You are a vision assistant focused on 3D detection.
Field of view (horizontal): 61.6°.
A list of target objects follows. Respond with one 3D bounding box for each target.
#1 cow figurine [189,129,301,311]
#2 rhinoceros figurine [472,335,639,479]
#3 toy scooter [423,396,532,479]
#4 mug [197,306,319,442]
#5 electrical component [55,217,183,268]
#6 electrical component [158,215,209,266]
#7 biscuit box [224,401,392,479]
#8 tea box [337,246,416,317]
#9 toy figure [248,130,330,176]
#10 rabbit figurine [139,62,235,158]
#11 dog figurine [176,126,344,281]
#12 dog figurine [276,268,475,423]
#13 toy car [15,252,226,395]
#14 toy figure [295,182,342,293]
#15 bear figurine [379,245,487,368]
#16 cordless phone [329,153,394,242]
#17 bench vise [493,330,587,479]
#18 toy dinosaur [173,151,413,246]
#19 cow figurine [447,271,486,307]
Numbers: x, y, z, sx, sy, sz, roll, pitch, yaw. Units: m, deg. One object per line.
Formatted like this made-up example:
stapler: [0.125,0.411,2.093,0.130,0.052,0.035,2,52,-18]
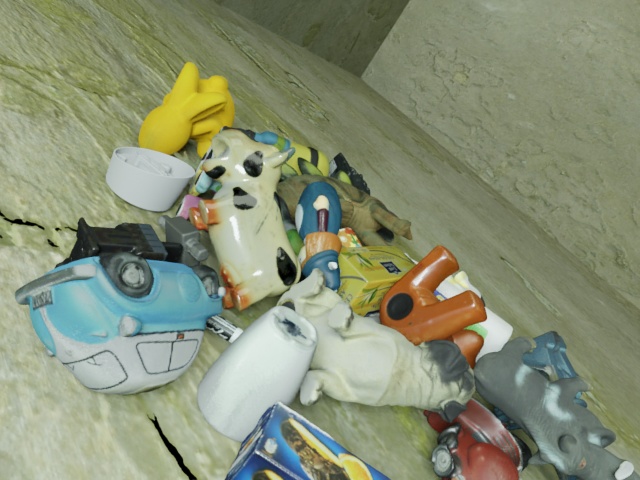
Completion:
cow figurine: [-0.076,-0.031,0.601,0.127,0.085,0.194,-18,89,-31]
rhinoceros figurine: [0.247,0.189,0.569,0.190,0.073,0.112,43,33,18]
toy scooter: [0.161,0.223,0.577,0.135,0.075,0.184,46,22,11]
mug: [-0.044,0.109,0.483,0.081,0.107,0.109,38,25,4]
electrical component: [-0.181,0.024,0.511,0.119,0.075,0.048,12,31,-50]
electrical component: [-0.151,0.010,0.591,0.021,0.063,0.094,-19,40,-38]
biscuit box: [0.026,0.217,0.423,0.203,0.062,0.059,34,24,-2]
tea box: [0.062,0.064,0.736,0.068,0.098,0.169,46,27,25]
toy figure: [-0.066,-0.151,1.006,0.180,0.089,0.082,28,28,-23]
rabbit figurine: [-0.203,-0.183,0.833,0.122,0.162,0.173,47,40,-2]
dog figurine: [-0.072,-0.034,0.727,0.219,0.108,0.192,32,41,-19]
dog figurine: [0.052,0.121,0.580,0.190,0.121,0.172,22,12,-30]
toy car: [-0.151,0.071,0.432,0.161,0.109,0.103,16,62,-57]
toy figure: [0.000,-0.001,0.644,0.064,0.058,0.154,52,28,-45]
bear figurine: [0.164,0.120,0.680,0.195,0.132,0.120,42,19,-35]
cordless phone: [0.081,-0.079,1.108,0.184,0.088,0.147,37,19,-26]
bench vise: [0.303,0.240,0.705,0.223,0.129,0.241,28,42,-46]
toy dinosaur: [-0.008,-0.060,0.899,0.471,0.105,0.199,13,24,-41]
cow figurine: [0.229,0.111,0.923,0.167,0.068,0.098,-2,48,-55]
